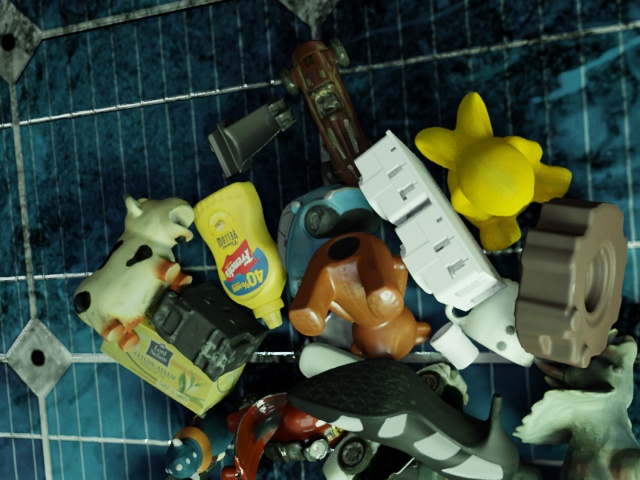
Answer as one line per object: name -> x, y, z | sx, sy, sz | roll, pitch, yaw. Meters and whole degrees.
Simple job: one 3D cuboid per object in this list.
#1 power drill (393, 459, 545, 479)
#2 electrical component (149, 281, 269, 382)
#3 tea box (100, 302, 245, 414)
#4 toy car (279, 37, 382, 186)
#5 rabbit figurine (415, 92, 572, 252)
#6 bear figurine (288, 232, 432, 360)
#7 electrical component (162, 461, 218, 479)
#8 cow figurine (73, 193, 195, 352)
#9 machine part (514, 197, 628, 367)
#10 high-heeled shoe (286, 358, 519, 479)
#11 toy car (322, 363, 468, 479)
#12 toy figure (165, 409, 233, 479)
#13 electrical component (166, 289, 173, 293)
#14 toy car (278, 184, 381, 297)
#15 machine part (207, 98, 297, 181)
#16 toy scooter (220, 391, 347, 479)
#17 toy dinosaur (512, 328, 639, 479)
power drill -> 0.160, 0.358, 0.628 | 0.232, 0.086, 0.207 | -14, 63, 12
electrical component -> -0.134, 0.110, 0.688 | 0.115, 0.134, 0.058 | 38, 102, 10
tea box -> -0.195, 0.152, 0.729 | 0.170, 0.098, 0.068 | 26, 100, 12
toy car -> 0.019, -0.156, 0.673 | 0.089, 0.053, 0.202 | -23, 85, 13
rabbit figurine -> 0.184, -0.074, 0.565 | 0.122, 0.173, 0.162 | -36, 87, 19
bear figurine -> 0.055, 0.091, 0.604 | 0.120, 0.132, 0.195 | -13, 125, 16
electrical component -> -0.195, 0.347, 0.751 | 0.048, 0.075, 0.119 | 33, 105, 12
cow figurine -> -0.231, 0.026, 0.682 | 0.127, 0.085, 0.195 | 33, 76, 16
machine part -> 0.263, 0.040, 0.549 | 0.056, 0.179, 0.179 | 9, 96, 44
high-heeled shoe -> 0.090, 0.210, 0.578 | 0.249, 0.086, 0.145 | 3, 120, 6
toy car -> 0.094, 0.228, 0.636 | 0.202, 0.056, 0.073 | -40, 116, -10
toy figure -> -0.156, 0.266, 0.693 | 0.064, 0.154, 0.057 | 35, 100, 11
electrical component -> -0.241, 0.042, 0.753 | 0.021, 0.063, 0.094 | -40, 83, 14
toy car -> -0.001, -0.002, 0.669 | 0.103, 0.109, 0.161 | 32, 114, 38
machine part -> -0.093, -0.137, 0.703 | 0.139, 0.039, 0.084 | -23, 82, 35
toy scooter -> -0.051, 0.241, 0.661 | 0.184, 0.135, 0.075 | -13, 109, 25
toy dinosaur -> 0.304, 0.292, 0.529 | 0.192, 0.131, 0.404 | -11, 76, 41
